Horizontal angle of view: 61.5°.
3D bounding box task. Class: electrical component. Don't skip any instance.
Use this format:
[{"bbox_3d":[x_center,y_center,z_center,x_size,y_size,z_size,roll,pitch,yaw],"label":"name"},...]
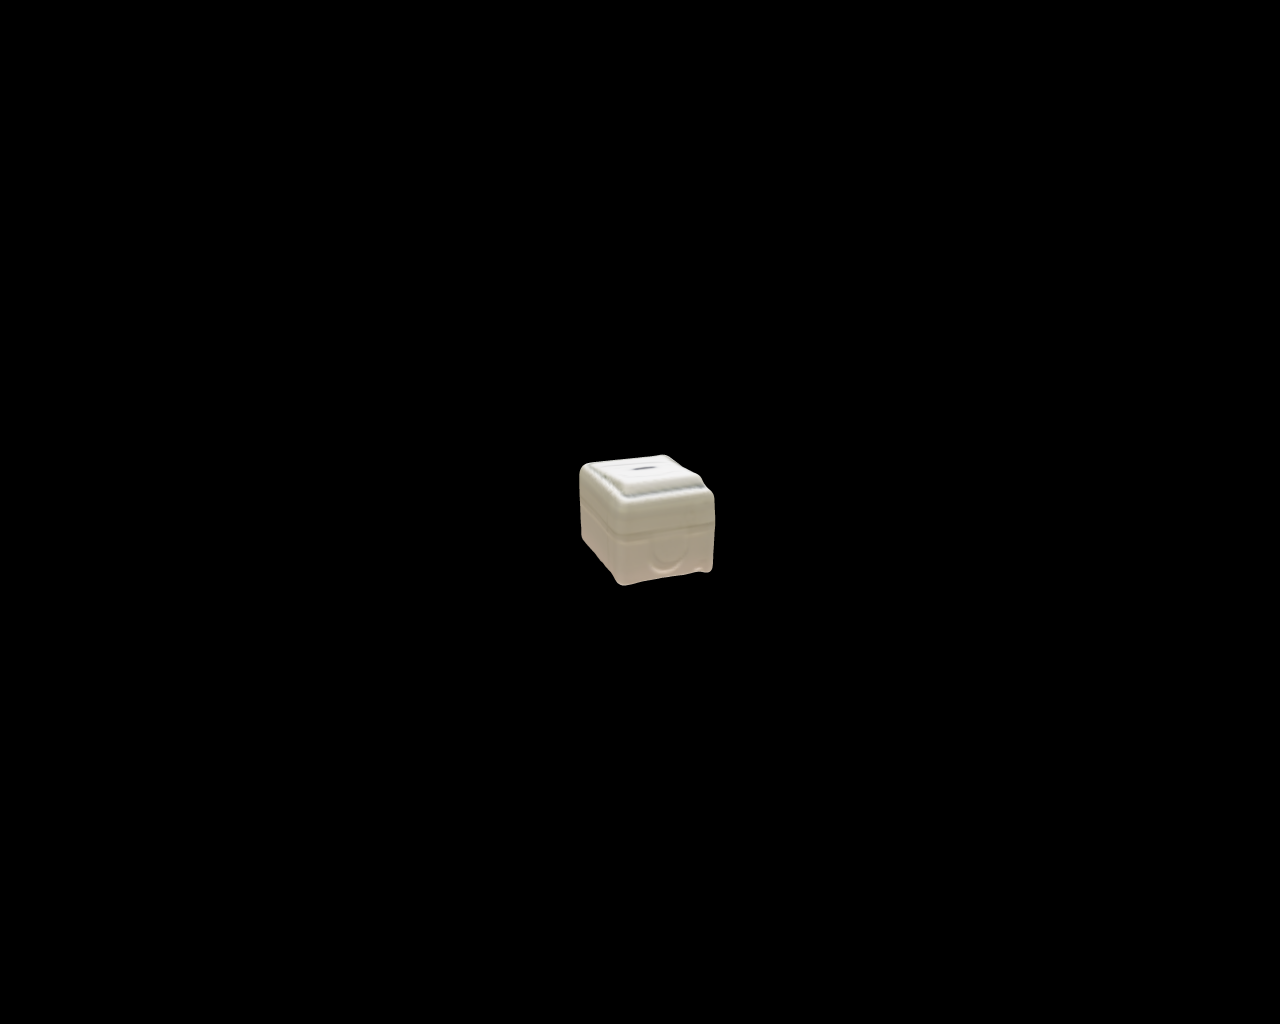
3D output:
[{"bbox_3d":[0.001,-0.003,0.650,0.062,0.061,0.096,-7,22,-18],"label":"electrical component"}]
